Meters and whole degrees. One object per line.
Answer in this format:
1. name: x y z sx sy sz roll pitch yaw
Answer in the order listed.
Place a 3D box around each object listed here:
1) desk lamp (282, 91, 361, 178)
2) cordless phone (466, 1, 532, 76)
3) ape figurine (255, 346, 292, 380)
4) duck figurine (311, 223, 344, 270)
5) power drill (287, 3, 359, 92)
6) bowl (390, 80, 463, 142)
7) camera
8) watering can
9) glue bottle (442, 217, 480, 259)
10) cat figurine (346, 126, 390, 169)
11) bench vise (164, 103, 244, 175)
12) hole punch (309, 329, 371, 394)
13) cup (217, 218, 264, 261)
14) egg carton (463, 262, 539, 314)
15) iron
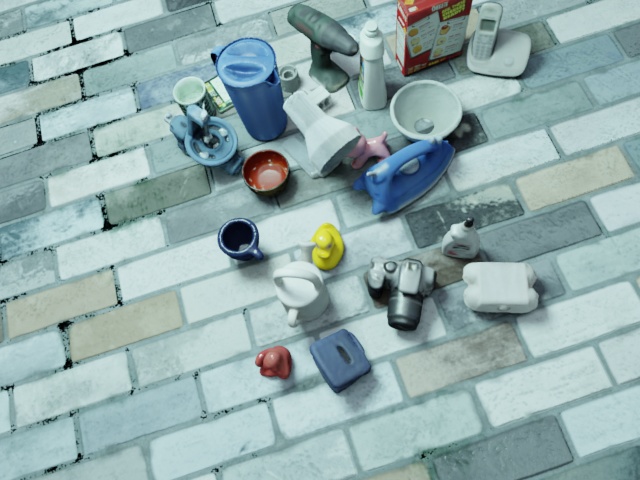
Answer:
1. desk lamp: -0.007 -0.225 1.280 0.118 0.214 0.203 -41 69 -11
2. cordless phone: 0.430 -0.478 1.355 0.147 0.185 0.094 8 69 9
3. ape figurine: -0.093 0.247 1.161 0.076 0.092 0.077 -44 70 -12
4. duck figurine: 0.012 0.004 1.253 0.077 0.086 0.104 2 68 7
5. power drill: 0.015 -0.458 1.376 0.076 0.208 0.229 -41 70 -11
6. bowl: 0.248 -0.291 1.356 0.167 0.075 0.167 -2 68 5
7. camera: 0.163 0.111 1.186 0.143 0.101 0.137 9 69 9
8. watering can: -0.042 0.087 1.166 0.101 0.194 0.173 -13 67 1
9. glue bottle: 0.297 -0.009 1.182 0.078 0.173 0.037 4 68 8
10. cat figurine: 0.098 -0.220 1.319 0.128 0.118 0.067 -13 67 1
11. bench vise: -0.287 -0.243 1.313 0.207 0.220 0.121 14 70 11
12. hole punch: 0.041 0.237 1.152 0.101 0.091 0.108 -33 68 -8
13. cup: -0.161 0.016 1.261 0.117 0.095 0.092 37 76 18
14. egg carton: 0.372 0.099 1.186 0.150 0.069 0.107 0 68 6
15. iron: 0.201 -0.171 1.276 0.258 0.141 0.118 -33 68 -8
